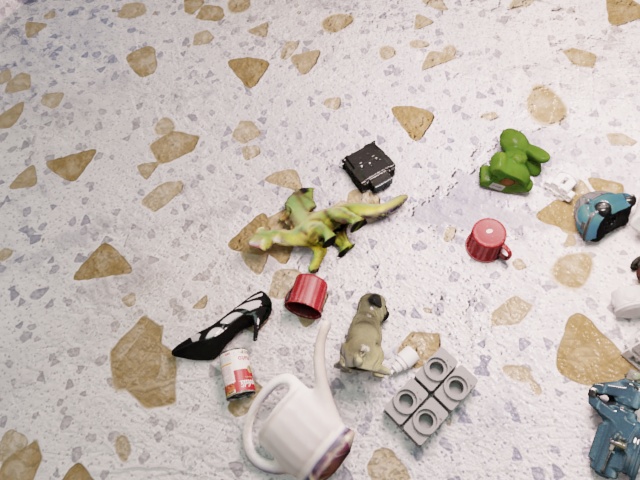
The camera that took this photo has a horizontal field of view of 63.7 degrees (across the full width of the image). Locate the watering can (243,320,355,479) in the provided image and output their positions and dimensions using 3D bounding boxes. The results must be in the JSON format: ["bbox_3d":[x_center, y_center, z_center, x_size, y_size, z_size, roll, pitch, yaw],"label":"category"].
[{"bbox_3d":[-0.021,0.359,1.070,0.226,0.104,0.346,39,98,18],"label":"watering can"}]

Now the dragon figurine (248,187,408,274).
[{"bbox_3d":[0.004,-0.068,1.343,0.414,0.119,0.246,-32,55,-20],"label":"dragon figurine"}]
